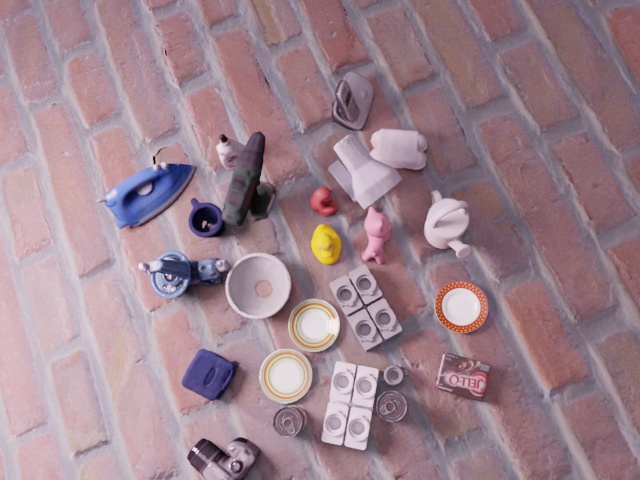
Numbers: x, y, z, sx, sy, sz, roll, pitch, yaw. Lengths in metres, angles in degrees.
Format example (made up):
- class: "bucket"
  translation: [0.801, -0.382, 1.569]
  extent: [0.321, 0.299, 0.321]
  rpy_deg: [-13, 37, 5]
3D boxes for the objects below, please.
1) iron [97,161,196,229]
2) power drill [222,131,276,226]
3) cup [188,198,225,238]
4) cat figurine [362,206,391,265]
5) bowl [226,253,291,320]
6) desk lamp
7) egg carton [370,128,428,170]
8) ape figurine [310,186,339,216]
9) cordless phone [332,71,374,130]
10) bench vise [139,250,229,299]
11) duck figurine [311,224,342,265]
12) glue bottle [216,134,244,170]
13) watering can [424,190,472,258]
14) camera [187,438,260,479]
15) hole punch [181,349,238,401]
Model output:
- class: "iron"
  translation: [-0.458, -0.146, 1.510]
  extent: [0.258, 0.141, 0.118]
  rpy_deg: [-35, 75, -3]
- class: "power drill"
  translation: [-0.173, -0.135, 1.443]
  extent: [0.075, 0.208, 0.230]
  rpy_deg: [17, 79, 10]
- class: "cup"
  translation: [-0.293, -0.052, 1.494]
  extent: [0.092, 0.095, 0.117]
  rpy_deg: [-36, 75, -3]
- class: "cat figurine"
  translation: [0.141, -0.013, 1.427]
  extent: [0.067, 0.118, 0.128]
  rpy_deg: [7, 77, 8]
- class: "bowl"
  translation: [-0.149, 0.121, 1.447]
  extent: [0.167, 0.075, 0.167]
  rpy_deg: [-1, 76, 6]
- class: "desk lamp"
  translation: [0.103, -0.164, 1.418]
  extent: [0.118, 0.214, 0.203]
  rpy_deg: [-38, 75, -4]
- class: "egg carton"
  translation: [0.205, -0.236, 1.499]
  extent: [0.150, 0.069, 0.107]
  rpy_deg: [5, 77, 7]
- class: "ape figurine"
  translation: [0.009, -0.106, 1.476]
  extent: [0.076, 0.092, 0.078]
  rpy_deg: [4, 77, 7]
- class: "cordless phone"
  translation: [0.081, -0.383, 1.488]
  extent: [0.094, 0.185, 0.148]
  rpy_deg: [13, 78, 10]
- class: "bench vise"
  translation: [-0.340, 0.064, 1.406]
  extent: [0.207, 0.220, 0.121]
  rpy_deg: [-28, 75, -1]
- class: "duck figurine"
  translation: [0.013, 0.005, 1.452]
  extent: [0.077, 0.086, 0.104]
  rpy_deg: [-11, 75, 4]
- class: "glue bottle"
  translation: [-0.235, -0.236, 1.492]
  extent: [0.078, 0.173, 0.037]
  rpy_deg: [-25, 75, 0]
- class: "watering can"
  translation: [0.312, -0.042, 1.376]
  extent: [0.101, 0.194, 0.172]
  rpy_deg: [-43, 76, -5]
- class: "camera"
  translation: [-0.236, 0.520, 1.345]
  extent: [0.136, 0.101, 0.143]
  rpy_deg: [36, 83, 13]
- class: "hole punch"
  translation: [-0.268, 0.329, 1.400]
  extent: [0.101, 0.091, 0.109]
  rpy_deg: [26, 80, 12]
